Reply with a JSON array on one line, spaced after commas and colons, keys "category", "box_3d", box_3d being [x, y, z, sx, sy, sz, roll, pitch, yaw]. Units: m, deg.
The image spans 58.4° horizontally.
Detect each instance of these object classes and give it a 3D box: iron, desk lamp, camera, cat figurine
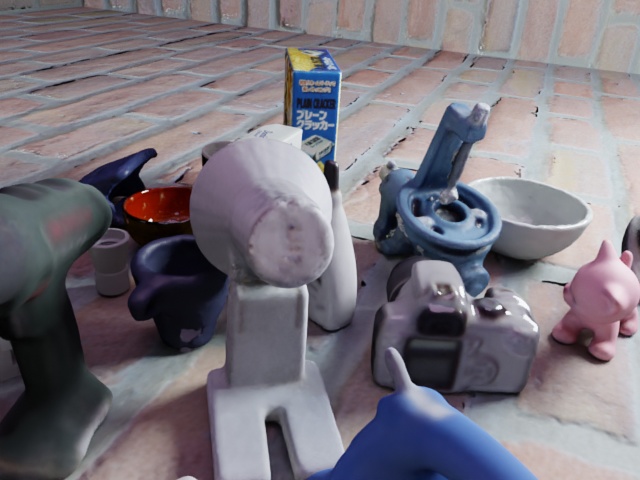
[{"category": "iron", "box_3d": [0.098, 0.173, 0.291, 0.119, 0.141, 0.257, -14, 33, -31]}, {"category": "desk lamp", "box_3d": [-0.037, 0.042, 0.446, 0.118, 0.214, 0.203, -4, 29, -14]}, {"category": "camera", "box_3d": [0.119, 0.065, 0.545, 0.143, 0.101, 0.136, 3, 28, -1]}, {"category": "cat figurine", "box_3d": [0.286, 0.052, 0.572, 0.067, 0.118, 0.128, 25, 34, 34]}]

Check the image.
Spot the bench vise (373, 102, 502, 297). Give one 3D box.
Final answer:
[{"category": "bench vise", "box_3d": [0.121, -0.062, 0.657, 0.122, 0.220, 0.206, -20, 36, -37]}]

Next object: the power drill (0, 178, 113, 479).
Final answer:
[{"category": "power drill", "box_3d": [-0.205, 0.060, 0.394, 0.075, 0.208, 0.229, 4, 28, 0]}]

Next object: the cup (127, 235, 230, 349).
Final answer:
[{"category": "cup", "box_3d": [-0.131, 0.060, 0.527, 0.091, 0.095, 0.118, 13, 29, 17]}]

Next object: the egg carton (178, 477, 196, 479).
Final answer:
[{"category": "egg carton", "box_3d": [-0.096, 0.195, 0.302, 0.151, 0.069, 0.107, -14, 33, -31]}]

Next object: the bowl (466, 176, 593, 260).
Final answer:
[{"category": "bowl", "box_3d": [0.262, -0.021, 0.754, 0.167, 0.075, 0.167, 3, 28, -1]}]

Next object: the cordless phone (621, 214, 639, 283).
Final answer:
[{"category": "cordless phone", "box_3d": [0.439, -0.020, 0.656, 0.147, 0.185, 0.094, 6, 28, 5]}]

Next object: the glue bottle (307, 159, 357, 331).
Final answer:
[{"category": "glue bottle", "box_3d": [0.005, 0.002, 0.571, 0.037, 0.173, 0.077, -20, 36, -37]}]

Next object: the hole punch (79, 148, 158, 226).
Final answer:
[{"category": "hole punch", "box_3d": [-0.278, -0.077, 0.772, 0.101, 0.091, 0.109, 8, 28, 8]}]
